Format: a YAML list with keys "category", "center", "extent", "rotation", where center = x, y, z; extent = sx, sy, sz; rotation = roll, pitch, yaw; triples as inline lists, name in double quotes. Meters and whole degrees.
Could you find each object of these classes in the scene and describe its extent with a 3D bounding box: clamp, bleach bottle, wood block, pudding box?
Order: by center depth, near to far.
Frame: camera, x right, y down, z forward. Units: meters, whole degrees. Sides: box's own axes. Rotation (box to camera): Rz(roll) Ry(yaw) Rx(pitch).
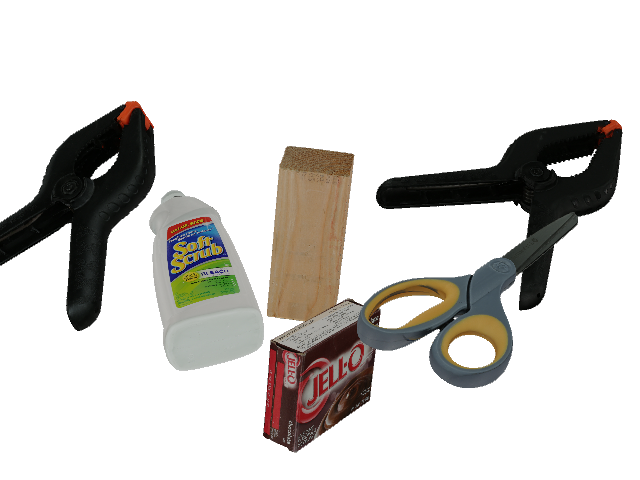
- category: "clamp"
  center: [-0.174, -0.023, 0.726]
  extent: [0.120, 0.171, 0.039]
  rotation: [12, -31, 16]
- category: "clamp"
  center: [0.173, -0.033, 0.843]
  extent: [0.209, 0.036, 0.165]
  rotation: [-26, 50, -22]
- category: "pudding box"
  center: [0.002, 0.107, 0.871]
  extent: [0.039, 0.090, 0.113]
  rotation: [20, 27, 29]
- category: "bleach bottle"
  center: [-0.137, 0.026, 1.121]
  extent: [0.102, 0.068, 0.251]
  rotation: [-12, 38, -13]
- category: "wood block"
  center: [-0.014, -0.007, 1.379]
  extent: [0.090, 0.206, 0.090]
  rotation: [7, 24, 2]

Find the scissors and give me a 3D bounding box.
- category: "scissors"
  center: [0.114, 0.033, 0.639]
  extent: [0.201, 0.016, 0.096]
  rotation: [-18, 43, -30]
